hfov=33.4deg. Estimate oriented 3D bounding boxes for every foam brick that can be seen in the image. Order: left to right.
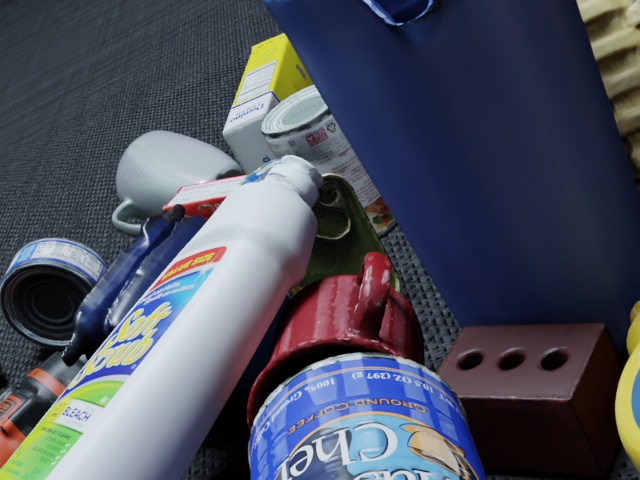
[{"bbox_3d":[0.098,0.074,0.498,0.078,0.051,0.053,-6,34,40],"label":"foam brick"}]

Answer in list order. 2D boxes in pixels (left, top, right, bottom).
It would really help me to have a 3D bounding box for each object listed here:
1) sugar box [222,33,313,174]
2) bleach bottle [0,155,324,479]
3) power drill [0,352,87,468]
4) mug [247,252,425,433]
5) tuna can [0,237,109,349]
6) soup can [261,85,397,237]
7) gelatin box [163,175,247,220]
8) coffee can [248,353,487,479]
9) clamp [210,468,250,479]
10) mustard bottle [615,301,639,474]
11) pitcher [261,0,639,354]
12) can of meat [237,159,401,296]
[{"bbox_3d":[-0.030,-0.098,0.890,0.048,0.093,0.176,-23,27,15],"label":"sugar box"},{"bbox_3d":[-0.077,0.058,0.556,0.103,0.068,0.250,-9,43,56],"label":"bleach bottle"},{"bbox_3d":[-0.229,0.111,0.761,0.188,0.057,0.184,5,42,50],"label":"power drill"},{"bbox_3d":[0.016,0.060,0.547,0.093,0.117,0.081,11,26,-1],"label":"mug"},{"bbox_3d":[-0.202,0.042,0.824,0.086,0.086,0.033,-21,29,18],"label":"tuna can"},{"bbox_3d":[0.010,-0.053,0.757,0.068,0.102,0.068,-24,26,13],"label":"soup can"},{"bbox_3d":[-0.062,-0.008,0.783,0.089,0.073,0.030,-8,34,38],"label":"gelatin box"},{"bbox_3d":[0.024,0.125,0.424,0.103,0.102,0.140,-26,26,8],"label":"coffee can"},{"bbox_3d":[-0.081,0.187,0.498,0.171,0.039,0.120,-40,22,-11],"label":"clamp"},{"bbox_3d":[0.172,0.073,0.418,0.096,0.058,0.192,-32,26,4],"label":"mustard bottle"},{"bbox_3d":[0.082,-0.058,0.532,0.149,0.242,0.145,-44,29,-27],"label":"pitcher"},{"bbox_3d":[-0.005,0.001,0.680,0.057,0.102,0.084,-34,24,-12],"label":"can of meat"}]
